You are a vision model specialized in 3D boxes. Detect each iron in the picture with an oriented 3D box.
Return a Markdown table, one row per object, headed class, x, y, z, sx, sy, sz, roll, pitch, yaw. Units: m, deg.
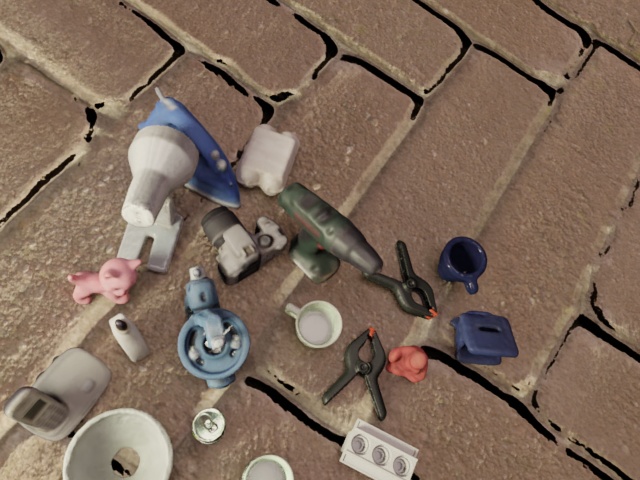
| class | x | y | z | sx | sy | sz | roll | pitch | yaw |
| --- | --- | --- | --- | --- | --- | --- | --- | --- | --- |
| iron | -0.240 | -0.182 | 1.123 | 0.258 | 0.141 | 0.119 | 45 | 68 | 8 |

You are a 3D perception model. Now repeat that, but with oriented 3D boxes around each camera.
| class | x | y | z | sx | sy | sz | roll | pitch | yaw |
| --- | --- | --- | --- | --- | --- | --- | --- | --- | --- |
| camera | -0.152 | -0.008 | 1.095 | 0.143 | 0.100 | 0.136 | -33 | 79 | -21 |

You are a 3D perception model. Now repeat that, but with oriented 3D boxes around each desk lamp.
| class | x | y | z | sx | sy | sz | roll | pitch | yaw |
| --- | --- | --- | --- | --- | --- | --- | --- | --- | --- |
| desk lamp | -0.296 | -0.071 | 1.030 | 0.118 | 0.213 | 0.203 | 13 | 67 | -6 |

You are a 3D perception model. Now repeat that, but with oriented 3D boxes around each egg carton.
| class | x | y | z | sx | sy | sz | roll | pitch | yaw |
| --- | --- | --- | --- | --- | --- | --- | --- | --- | --- |
| egg carton | -0.108 | -0.167 | 1.182 | 0.107 | 0.069 | 0.150 | 18 | 67 | -4 |

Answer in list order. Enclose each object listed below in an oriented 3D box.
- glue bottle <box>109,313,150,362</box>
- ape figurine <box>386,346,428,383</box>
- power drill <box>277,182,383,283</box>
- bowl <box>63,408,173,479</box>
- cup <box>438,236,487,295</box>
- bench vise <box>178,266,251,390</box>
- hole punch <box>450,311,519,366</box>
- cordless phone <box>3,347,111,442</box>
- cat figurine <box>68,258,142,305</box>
| class | x | y | z | sx | sy | sz | roll | pitch | yaw |
| --- | --- | --- | --- | --- | --- | --- | --- | --- | --- |
| glue bottle | -0.324 | 0.156 | 0.959 | 0.037 | 0.173 | 0.078 | -35 | 79 | -21 |
| ape figurine | 0.173 | 0.229 | 1.073 | 0.076 | 0.092 | 0.078 | -27 | 76 | -19 |
| power drill | 0.010 | 0.004 | 1.064 | 0.229 | 0.208 | 0.076 | 45 | 68 | 8 |
| bowl | -0.322 | 0.363 | 0.932 | 0.167 | 0.074 | 0.167 | 4 | 69 | -10 |
| cup | 0.282 | 0.062 | 1.158 | 0.092 | 0.095 | 0.117 | -10 | 71 | -14 |
| bench vise | -0.197 | 0.141 | 0.964 | 0.122 | 0.219 | 0.207 | -31 | 78 | -20 |
| hole punch | 0.321 | 0.187 | 1.119 | 0.109 | 0.091 | 0.101 | 6 | 68 | -9 |
| cordless phone | -0.415 | 0.236 | 0.903 | 0.094 | 0.185 | 0.148 | 31 | 67 | 2 |
| cat figurine | -0.378 | 0.068 | 1.012 | 0.128 | 0.117 | 0.067 | -2 | 69 | -12 |
